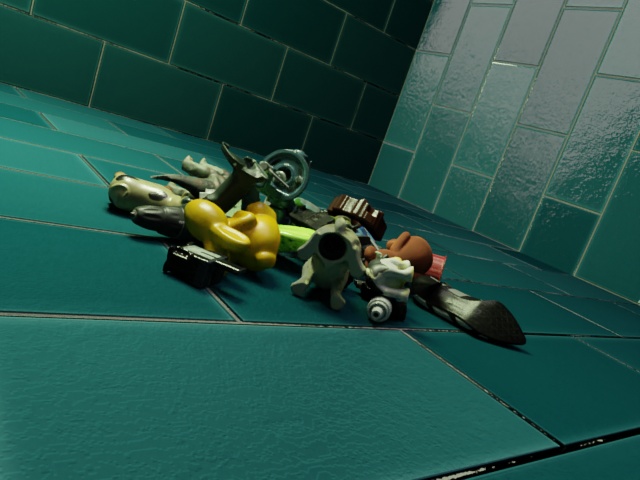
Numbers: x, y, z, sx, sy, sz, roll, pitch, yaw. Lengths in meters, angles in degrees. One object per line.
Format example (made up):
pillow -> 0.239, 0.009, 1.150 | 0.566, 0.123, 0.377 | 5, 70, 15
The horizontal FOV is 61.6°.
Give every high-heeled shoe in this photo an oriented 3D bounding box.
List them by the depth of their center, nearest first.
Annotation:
high-heeled shoe -> 0.306, 0.157, 1.148 | 0.249, 0.086, 0.145 | 37, -18, 3

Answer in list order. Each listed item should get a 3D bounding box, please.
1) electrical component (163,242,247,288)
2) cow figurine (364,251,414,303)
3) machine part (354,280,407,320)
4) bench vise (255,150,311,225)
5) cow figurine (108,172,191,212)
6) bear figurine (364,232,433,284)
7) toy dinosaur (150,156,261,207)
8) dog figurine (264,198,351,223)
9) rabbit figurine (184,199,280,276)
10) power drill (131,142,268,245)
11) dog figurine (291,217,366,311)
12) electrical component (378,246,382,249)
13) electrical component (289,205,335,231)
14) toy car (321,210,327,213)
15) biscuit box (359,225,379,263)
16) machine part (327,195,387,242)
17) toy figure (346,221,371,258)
electrical component -> -0.179, 0.045, 0.857 | 0.119, 0.047, 0.075 | 22, 11, 10
cow figurine -> 0.123, 0.065, 1.038 | 0.098, 0.068, 0.167 | 12, 8, 0
machine part -> 0.124, 0.114, 1.058 | 0.084, 0.039, 0.139 | 23, 8, -26
bench vise -> -0.101, -0.113, 1.204 | 0.129, 0.223, 0.240 | 33, 0, 13
cow figurine -> -0.332, -0.078, 1.101 | 0.195, 0.085, 0.127 | 18, 5, -19
bear figurine -> 0.163, 0.058, 1.227 | 0.196, 0.120, 0.132 | -19, -5, -34
toy dinosaur -> -0.267, -0.132, 1.403 | 0.192, 0.131, 0.405 | 20, 18, 9
dog figurine -> -0.030, -0.051, 1.424 | 0.219, 0.108, 0.192 | 18, 8, -27
rabbit figurine -> -0.165, -0.005, 0.957 | 0.173, 0.122, 0.162 | 31, 26, -27
power drill -> -0.208, -0.077, 1.009 | 0.232, 0.207, 0.086 | 24, 17, -47
dog figurine -> 0.031, 0.024, 1.013 | 0.121, 0.172, 0.190 | 31, 19, 2
electrical component -> 0.184, 0.053, 1.420 | 0.078, 0.045, 0.102 | 7, 17, -40
electrical component -> -0.002, -0.004, 1.195 | 0.058, 0.114, 0.134 | -33, 41, -24
toy car -> 0.077, -0.041, 1.665 | 0.202, 0.053, 0.089 | 24, 6, 1
biscuit box -> 0.110, 0.015, 1.387 | 0.059, 0.063, 0.203 | 53, 7, -8
machine part -> 0.107, -0.061, 1.532 | 0.179, 0.056, 0.179 | 27, -17, 9
toy figure -> 0.044, -0.006, 1.269 | 0.089, 0.082, 0.180 | 41, -10, -27
